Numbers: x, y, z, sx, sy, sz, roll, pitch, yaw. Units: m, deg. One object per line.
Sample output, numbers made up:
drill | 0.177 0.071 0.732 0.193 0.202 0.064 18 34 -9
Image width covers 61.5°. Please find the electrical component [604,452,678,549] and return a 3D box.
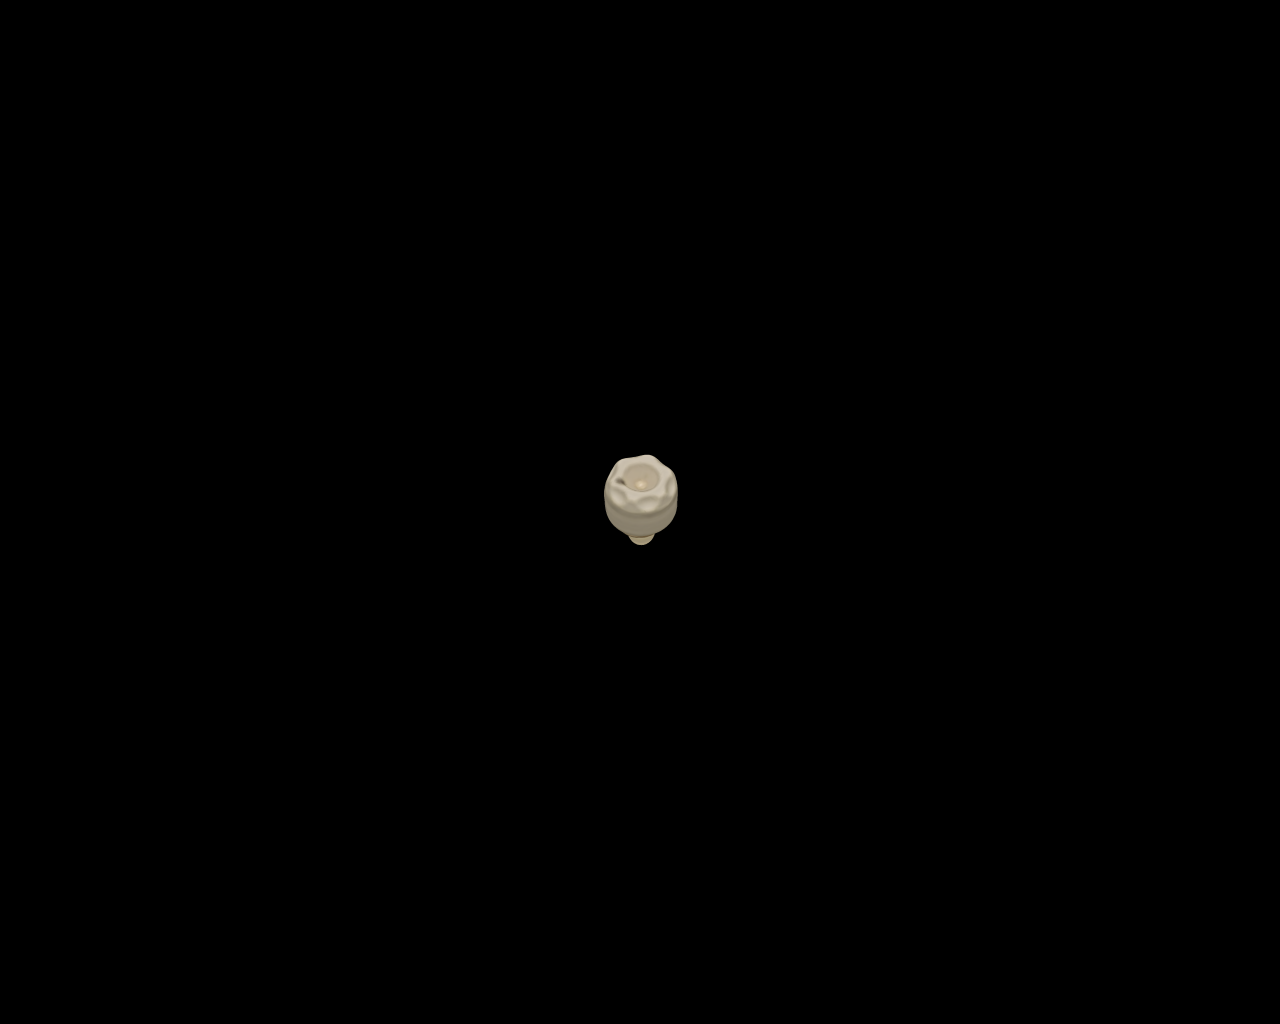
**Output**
electrical component | 0.001 -0.003 0.650 0.043 0.043 0.062 0 -38 0
